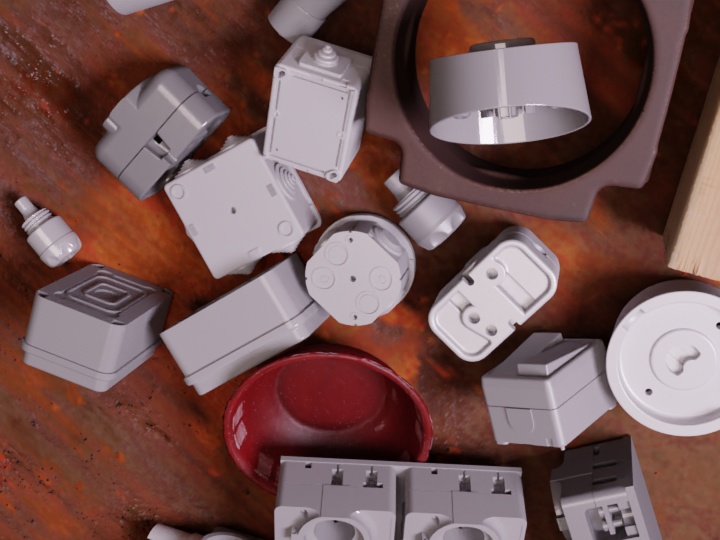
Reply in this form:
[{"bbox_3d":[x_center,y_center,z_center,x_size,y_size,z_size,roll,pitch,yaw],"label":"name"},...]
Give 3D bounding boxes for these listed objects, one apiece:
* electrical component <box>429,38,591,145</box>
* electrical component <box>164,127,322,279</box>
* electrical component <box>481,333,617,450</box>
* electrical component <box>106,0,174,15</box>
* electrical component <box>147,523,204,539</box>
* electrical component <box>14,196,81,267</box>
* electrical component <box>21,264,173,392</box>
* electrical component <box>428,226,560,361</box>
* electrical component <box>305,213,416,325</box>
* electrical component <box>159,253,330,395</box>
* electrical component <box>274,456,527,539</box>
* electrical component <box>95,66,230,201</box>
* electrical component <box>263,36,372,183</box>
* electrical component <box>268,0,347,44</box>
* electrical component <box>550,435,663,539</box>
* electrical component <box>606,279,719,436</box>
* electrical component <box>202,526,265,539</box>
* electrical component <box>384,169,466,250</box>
[{"bbox_3d":[0.090,-0.108,0.659,0.099,0.099,0.064,-4,98,14],"label":"electrical component"},{"bbox_3d":[-0.091,-0.051,0.830,0.100,0.048,0.099,-26,98,18],"label":"electrical component"},{"bbox_3d":[0.143,0.083,0.795,0.062,0.096,0.061,-3,107,44],"label":"electrical component"},{"bbox_3d":[-0.151,-0.240,0.762,0.060,0.108,0.108,-8,104,9],"label":"electrical component"},{"bbox_3d":[-0.160,0.244,0.936,0.046,0.040,0.040,16,109,15],"label":"electrical component"},{"bbox_3d":[-0.259,-0.034,0.882,0.035,0.035,0.061,-39,92,20],"label":"electrical component"},{"bbox_3d":[-0.206,0.044,0.850,0.078,0.113,0.057,20,106,7],"label":"electrical component"},{"bbox_3d":[0.101,0.015,0.799,0.054,0.059,0.095,44,110,-2],"label":"electrical component"},{"bbox_3d":[0.000,0.000,0.822,0.080,0.051,0.080,3,106,12],"label":"electrical component"},{"bbox_3d":[-0.088,0.042,0.841,0.113,0.078,0.057,-29,94,19],"label":"electrical component"},{"bbox_3d":[0.029,0.208,0.836,0.186,0.060,0.105,3,125,0],"label":"electrical component"},{"bbox_3d":[-0.155,-0.108,0.826,0.059,0.053,0.095,45,110,-2],"label":"electrical component"},{"bbox_3d":[-0.027,-0.124,0.776,0.062,0.061,0.096,19,130,7],"label":"electrical component"},{"bbox_3d":[-0.036,-0.195,0.782,0.044,0.044,0.065,43,115,-2],"label":"electrical component"},{"bbox_3d":[0.197,0.217,0.818,0.062,0.089,0.150,-16,101,17],"label":"electrical component"},{"bbox_3d":[0.234,0.059,0.780,0.108,0.060,0.108,3,106,12],"label":"electrical component"},{"bbox_3d":[-0.068,0.274,0.895,0.150,0.089,0.061,15,108,8],"label":"electrical component"},{"bbox_3d":[0.045,-0.048,0.803,0.062,0.043,0.043,46,110,-2],"label":"electrical component"}]
